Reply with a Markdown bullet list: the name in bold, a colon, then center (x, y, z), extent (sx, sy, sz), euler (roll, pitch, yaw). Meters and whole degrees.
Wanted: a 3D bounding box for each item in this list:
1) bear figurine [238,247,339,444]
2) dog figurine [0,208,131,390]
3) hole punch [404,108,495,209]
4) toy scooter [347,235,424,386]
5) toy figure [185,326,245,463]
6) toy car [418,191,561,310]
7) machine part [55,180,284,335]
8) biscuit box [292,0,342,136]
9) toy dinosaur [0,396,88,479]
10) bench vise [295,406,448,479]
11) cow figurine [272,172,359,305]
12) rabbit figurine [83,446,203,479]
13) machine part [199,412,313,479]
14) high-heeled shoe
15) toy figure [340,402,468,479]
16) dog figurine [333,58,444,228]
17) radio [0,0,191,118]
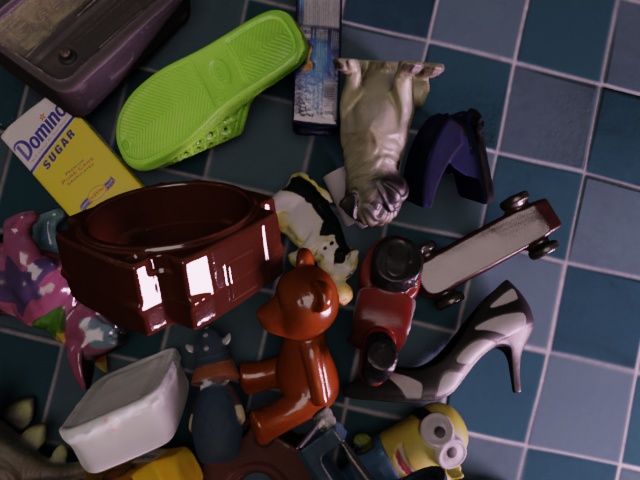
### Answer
- **bear figurine**: center (-0.037, 0.118, 0.618), extent (0.132, 0.120, 0.195), euler (-16, 126, -12)
- **dog figurine**: center (-0.333, 0.080, 0.642), extent (0.192, 0.108, 0.219), euler (-24, 92, -4)
- **hole punch**: center (0.148, -0.097, 0.662), extent (0.092, 0.142, 0.115), euler (-11, 100, 1)
- **toy scooter**: center (0.075, 0.090, 0.661), extent (0.075, 0.135, 0.184), euler (13, 69, 2)
- **toy figure**: center (-0.126, 0.181, 0.639), extent (0.064, 0.057, 0.154), euler (1, 61, -18)
- **toy car**: center (0.211, 0.013, 0.696), extent (0.202, 0.053, 0.089), euler (-29, 79, 0)
- **machine part**: center (-0.157, 0.004, 0.585), extent (0.202, 0.201, 0.087), euler (14, 121, 35)
- **biscuit box**: center (-0.004, -0.237, 0.690), extent (0.059, 0.063, 0.202), euler (2, 88, -3)
- **toy dinosaur**: center (-0.479, 0.252, 0.632), extent (0.471, 0.105, 0.198), euler (2, 80, -12)
- **bench vise**: center (0.050, 0.295, 0.570), extent (0.223, 0.129, 0.240), euler (-38, 83, 13)
- **cow figurine**: center (-0.001, -0.001, 0.681), extent (0.098, 0.068, 0.167), euler (-43, 91, -9)
- **rabbit figurine**: center (-0.210, 0.338, 0.608), extent (0.162, 0.122, 0.173), euler (-20, 93, 26)
- **machine part**: center (-0.078, 0.311, 0.669), extent (0.179, 0.056, 0.179), euler (0, 89, -3)
- **high-heeled shoe**: center (0.148, 0.128, 0.683), extent (0.249, 0.086, 0.145), euler (-4, 72, 2)
- **toy figure**: center (0.097, 0.266, 0.668), extent (0.180, 0.089, 0.082), euler (-32, 108, 6)
- **dog figurine**: center (0.077, -0.124, 0.666), extent (0.121, 0.172, 0.190), euler (12, 112, 27)
- **radio**: center (-0.272, -0.269, 0.652), extent (0.131, 0.073, 0.229), euler (39, 76, -1)
